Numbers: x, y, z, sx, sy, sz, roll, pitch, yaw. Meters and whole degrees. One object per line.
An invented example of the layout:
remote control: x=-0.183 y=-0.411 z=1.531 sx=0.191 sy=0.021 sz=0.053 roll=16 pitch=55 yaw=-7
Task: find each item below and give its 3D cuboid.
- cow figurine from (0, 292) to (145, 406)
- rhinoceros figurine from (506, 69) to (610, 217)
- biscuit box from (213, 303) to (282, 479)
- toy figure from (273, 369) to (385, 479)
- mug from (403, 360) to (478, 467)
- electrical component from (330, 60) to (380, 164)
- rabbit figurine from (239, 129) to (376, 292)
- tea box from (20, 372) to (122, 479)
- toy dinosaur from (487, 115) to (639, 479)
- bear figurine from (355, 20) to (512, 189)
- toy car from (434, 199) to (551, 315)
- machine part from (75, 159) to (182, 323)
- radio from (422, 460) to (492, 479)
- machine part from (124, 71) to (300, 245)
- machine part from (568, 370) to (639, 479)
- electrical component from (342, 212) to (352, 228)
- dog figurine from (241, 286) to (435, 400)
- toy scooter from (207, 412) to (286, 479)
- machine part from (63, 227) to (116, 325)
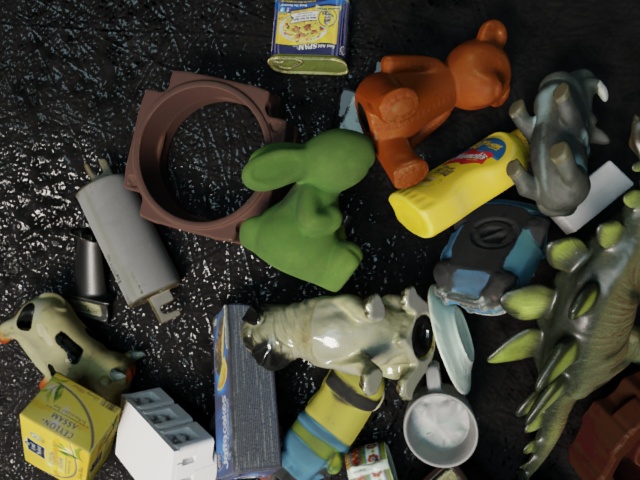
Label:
cow figurine: x=-0.331 y=0.155 z=0.737 sx=0.127 sy=0.085 sz=0.195 roll=-34 pitch=98 yaw=21
rhinoceros figurine: x=0.269 y=-0.117 z=0.588 sx=0.112 sy=0.073 sz=0.190 roll=32 pitch=60 yaw=-22
biscuit box: x=-0.093 y=0.182 z=0.660 sx=0.063 sy=0.059 sz=0.203 roll=7 pitch=60 yaw=-26
toy figure: x=0.014 y=0.224 z=0.657 sx=0.082 sy=0.089 sz=0.180 roll=39 pitch=76 yaw=5
mug: x=0.139 y=0.198 z=0.640 sx=0.081 sy=0.107 sz=0.109 roll=-14 pitch=85 yaw=11
electrical component: x=0.057 y=-0.163 z=0.681 sx=0.075 sy=0.048 sz=0.119 roll=21 pitch=94 yaw=9
rabbit figurine: x=-0.011 y=-0.054 z=0.614 sx=0.159 sy=0.121 sz=0.170 roll=24 pitch=104 yaw=-9
tea box: x=-0.324 y=0.253 z=0.698 sx=0.098 sy=0.068 sz=0.169 roll=28 pitch=136 yaw=0
toy dinosaur: x=0.280 y=0.103 z=0.575 sx=0.198 sy=0.105 sz=0.470 roll=-13 pitch=119 yaw=-19
bear figurine: x=0.144 y=-0.158 z=0.603 sx=0.196 sy=0.132 sz=0.120 roll=-18 pitch=128 yaw=-4
toy car: x=0.201 y=0.032 z=0.622 sx=0.109 sy=0.102 sz=0.161 roll=9 pitch=51 yaw=35
machine part: x=-0.259 y=0.000 z=0.728 sx=0.079 sy=0.079 sz=0.243 roll=-27 pitch=86 yaw=10
radio: x=0.128 y=0.378 z=0.622 sx=0.229 sy=0.073 sz=0.131 roll=-51 pitch=43 yaw=15
machine part: x=-0.140 y=-0.106 z=0.701 sx=0.201 sy=0.087 sz=0.201 roll=15 pitch=92 yaw=11
machine part: x=0.355 y=0.208 z=0.578 sx=0.179 sy=0.056 sz=0.179 roll=-10 pitch=124 yaw=-15
electrical component: x=-0.001 y=-0.002 z=0.707 sx=0.063 sy=0.021 sz=0.094 roll=29 pitch=96 yaw=8
dog figurine: x=0.022 y=0.108 z=0.633 sx=0.191 sy=0.172 sz=0.121 roll=-1 pitch=74 yaw=43
toy scooter: x=-0.085 y=0.304 z=0.701 sx=0.135 sy=0.075 sz=0.183 roll=11 pitch=95 yaw=9
machine part: x=-0.327 y=0.051 z=0.758 sx=0.084 sy=0.039 sz=0.138 roll=7 pitch=105 yaw=20
